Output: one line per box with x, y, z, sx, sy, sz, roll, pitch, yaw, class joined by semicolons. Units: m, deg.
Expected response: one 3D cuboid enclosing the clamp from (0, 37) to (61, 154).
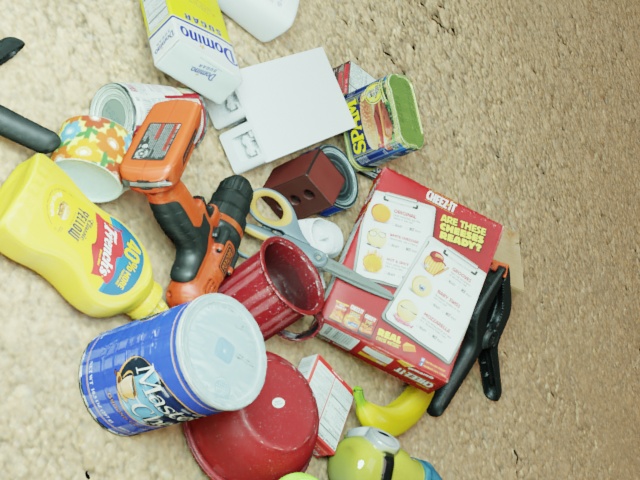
-0.313;-0.136;0.929;0.171;0.039;0.120;6;52;-44;clamp

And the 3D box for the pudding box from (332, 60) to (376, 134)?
0.060;-0.169;1.405;0.113;0.039;0.090;30;55;-37;pudding box

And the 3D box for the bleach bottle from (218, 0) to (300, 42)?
-0.131;-0.336;1.229;0.250;0.068;0.102;33;49;-35;bleach bottle

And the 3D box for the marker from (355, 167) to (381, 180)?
0.079;-0.085;1.405;0.120;0.020;0.020;21;58;-44;marker

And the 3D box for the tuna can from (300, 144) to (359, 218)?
0.009;-0.073;1.302;0.086;0.034;0.086;25;55;-43;tuna can

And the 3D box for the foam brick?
-0.020;-0.061;1.225;0.053;0.078;0.051;48;44;-23;foam brick

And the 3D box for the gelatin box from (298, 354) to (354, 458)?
-0.003;0.183;1.174;0.073;0.030;0.089;49;44;-26;gelatin box

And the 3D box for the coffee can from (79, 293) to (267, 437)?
-0.132;0.114;0.955;0.102;0.141;0.103;25;56;-43;coffee can

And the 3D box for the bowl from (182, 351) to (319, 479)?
-0.056;0.172;1.065;0.161;0.055;0.162;19;56;-31;bowl

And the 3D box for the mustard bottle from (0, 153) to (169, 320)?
-0.210;0.015;0.973;0.191;0.058;0.096;44;38;-30;mustard bottle

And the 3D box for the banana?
0.094;0.197;1.265;0.197;0.037;0.070;-3;105;-60;banana

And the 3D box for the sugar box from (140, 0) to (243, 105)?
-0.141;-0.229;1.129;0.093;0.048;0.176;28;29;-41;sugar box

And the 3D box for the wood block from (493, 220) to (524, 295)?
0.176;0.015;1.422;0.205;0.090;0.091;21;58;-45;wood block

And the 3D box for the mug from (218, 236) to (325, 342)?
-0.047;0.063;1.117;0.117;0.082;0.093;42;31;-21;mug

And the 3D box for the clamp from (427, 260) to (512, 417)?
0.202;0.130;1.379;0.164;0.036;0.210;-12;116;-50;clamp

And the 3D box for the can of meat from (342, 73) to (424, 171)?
0.076;-0.146;1.316;0.057;0.084;0.102;0;75;-49;can of meat

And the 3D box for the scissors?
-0.008;0.001;1.182;0.201;0.016;0.096;13;67;-14;scissors

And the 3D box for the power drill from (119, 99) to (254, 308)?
-0.123;-0.045;1.054;0.187;0.057;0.184;71;27;-43;power drill

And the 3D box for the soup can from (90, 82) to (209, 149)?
-0.172;-0.123;1.075;0.102;0.069;0.068;-6;78;-51;soup can

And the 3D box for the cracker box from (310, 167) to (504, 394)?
0.101;0.047;1.245;0.164;0.072;0.213;26;64;-5;cracker box
